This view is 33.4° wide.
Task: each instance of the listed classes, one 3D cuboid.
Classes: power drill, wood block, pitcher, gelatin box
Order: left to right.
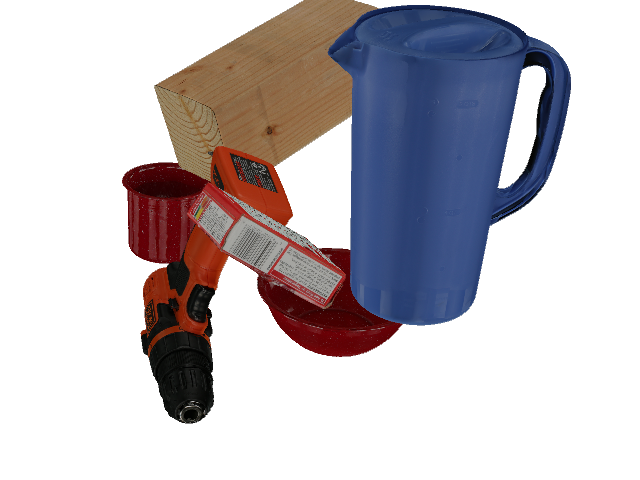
[{"bbox_3d":[-0.090,0.032,0.868,0.057,0.188,0.184,18,25,-27],"label":"power drill"},{"bbox_3d":[-0.035,0.003,0.689,0.089,0.030,0.073,31,4,-30],"label":"gelatin box"},{"bbox_3d":[-0.039,-0.143,0.999,0.205,0.091,0.090,-36,41,-28],"label":"wood block"},{"bbox_3d":[0.095,-0.058,0.857,0.149,0.243,0.144,24,35,33],"label":"pitcher"}]

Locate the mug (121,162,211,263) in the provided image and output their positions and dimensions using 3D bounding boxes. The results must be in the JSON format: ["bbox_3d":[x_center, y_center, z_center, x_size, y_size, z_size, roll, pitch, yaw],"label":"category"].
[{"bbox_3d":[-0.167,-0.034,1.148,0.093,0.081,0.117,-4,29,-17],"label":"mug"}]

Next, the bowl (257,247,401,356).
[{"bbox_3d":[0.016,0.068,1.060,0.162,0.055,0.162,4,27,-2],"label":"bowl"}]
